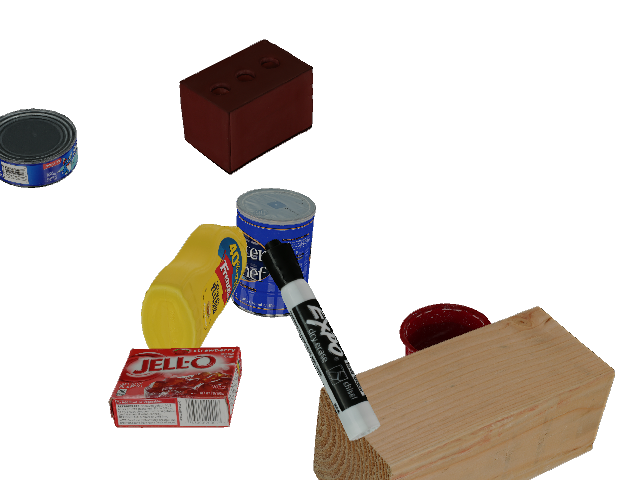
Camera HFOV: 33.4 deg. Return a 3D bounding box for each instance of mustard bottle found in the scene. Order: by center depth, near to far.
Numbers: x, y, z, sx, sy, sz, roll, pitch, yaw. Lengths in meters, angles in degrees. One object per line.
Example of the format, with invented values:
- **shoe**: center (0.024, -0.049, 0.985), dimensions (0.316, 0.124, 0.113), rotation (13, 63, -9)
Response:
- **mustard bottle**: center (-0.119, 0.038, 1.088), dimensions (0.058, 0.096, 0.191), rotation (7, 31, 14)

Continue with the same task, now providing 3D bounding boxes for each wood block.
- **wood block**: center (0.106, 0.136, 0.801), dimensions (0.205, 0.090, 0.091), rotation (-17, 40, -28)

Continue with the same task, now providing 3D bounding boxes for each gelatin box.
- **gelatin box**: center (-0.108, 0.110, 0.810), dimensions (0.089, 0.030, 0.073), rotation (-1, 24, 5)

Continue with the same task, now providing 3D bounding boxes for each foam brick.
- **foam brick**: center (-0.050, -0.092, 0.729), dimensions (0.078, 0.051, 0.053), rotation (-34, 53, -30)

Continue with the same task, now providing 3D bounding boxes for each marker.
- **marker**: center (-0.002, 0.053, 0.593), dimensions (0.020, 0.121, 0.020), rotation (-25, -17, -8)

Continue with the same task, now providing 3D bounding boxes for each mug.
- **mug**: center (0.135, 0.118, 1.088), dimensions (0.093, 0.081, 0.117), rotation (20, 40, 33)

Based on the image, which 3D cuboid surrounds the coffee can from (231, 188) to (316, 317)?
- **coffee can**: center (-0.063, 0.015, 1.401), dimensions (0.103, 0.140, 0.103), rotation (4, 26, -2)

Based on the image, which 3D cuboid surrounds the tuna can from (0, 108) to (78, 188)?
- **tuna can**: center (-0.278, -0.089, 1.030), dimensions (0.086, 0.034, 0.086), rotation (3, 42, -3)
